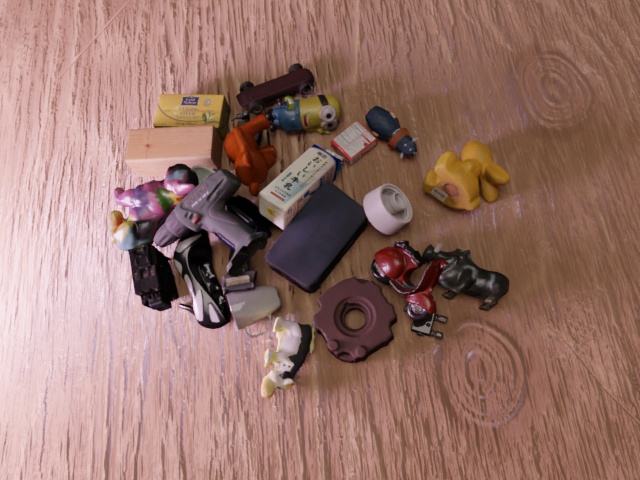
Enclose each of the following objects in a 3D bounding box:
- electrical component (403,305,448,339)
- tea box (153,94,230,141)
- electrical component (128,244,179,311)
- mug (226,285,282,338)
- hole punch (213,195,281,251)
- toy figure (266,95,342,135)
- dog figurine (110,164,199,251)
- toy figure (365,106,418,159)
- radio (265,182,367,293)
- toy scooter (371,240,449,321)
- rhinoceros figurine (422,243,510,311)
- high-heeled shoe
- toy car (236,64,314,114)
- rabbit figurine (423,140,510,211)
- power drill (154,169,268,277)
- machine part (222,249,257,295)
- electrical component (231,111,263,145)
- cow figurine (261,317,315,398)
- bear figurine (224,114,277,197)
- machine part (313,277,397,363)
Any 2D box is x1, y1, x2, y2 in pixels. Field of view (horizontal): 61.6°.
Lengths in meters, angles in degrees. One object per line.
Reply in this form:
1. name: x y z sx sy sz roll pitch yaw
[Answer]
1. electrical component: 0.218 0.171 1.131 0.094 0.021 0.063 17 73 12
2. tea box: -0.318 -0.306 1.342 0.170 0.068 0.098 1 71 8
3. electrical component: -0.361 0.087 1.175 0.058 0.114 0.134 -18 72 3
4. mug: -0.134 0.147 1.149 0.107 0.080 0.109 -20 76 -9
5. hole punch: -0.174 -0.035 1.211 0.142 0.115 0.092 35 107 20
6. toy figure: -0.038 -0.309 1.307 0.180 0.082 0.089 -3 71 7
7. dog figurine: -0.354 -0.071 1.207 0.219 0.108 0.191 -8 71 21
8. toy figure: 0.175 -0.254 1.276 0.154 0.064 0.058 47 43 14
9. radio: -0.002 -0.004 1.194 0.131 0.073 0.229 35 78 16
10. toy scooter: 0.194 0.064 1.111 0.184 0.075 0.135 51 122 30
11. rhinoceros figurine: 0.303 0.072 1.132 0.190 0.073 0.112 25 75 14
12. high-heeled shoe: -0.243 0.066 1.175 0.145 0.086 0.248 7 88 30
13. toy car: -0.110 -0.378 1.354 0.202 0.053 0.089 -24 64 -8
14. rabbit figurine: 0.338 -0.155 1.195 0.162 0.121 0.173 30 57 13
15. power drill: -0.221 -0.017 1.124 0.232 0.086 0.207 -49 65 8
16. machine part: -0.177 0.066 1.172 0.084 0.039 0.139 -16 36 0
17. electrical component: -0.184 -0.265 1.324 0.078 0.045 0.102 11 72 12
18. cow figurine: -0.067 0.247 1.111 0.098 0.068 0.167 13 73 -3
19. bear figurine: -0.142 -0.190 1.204 0.132 0.120 0.196 -23 34 -15
20. machine part: 0.074 0.165 1.131 0.179 0.056 0.179 -2 68 5
